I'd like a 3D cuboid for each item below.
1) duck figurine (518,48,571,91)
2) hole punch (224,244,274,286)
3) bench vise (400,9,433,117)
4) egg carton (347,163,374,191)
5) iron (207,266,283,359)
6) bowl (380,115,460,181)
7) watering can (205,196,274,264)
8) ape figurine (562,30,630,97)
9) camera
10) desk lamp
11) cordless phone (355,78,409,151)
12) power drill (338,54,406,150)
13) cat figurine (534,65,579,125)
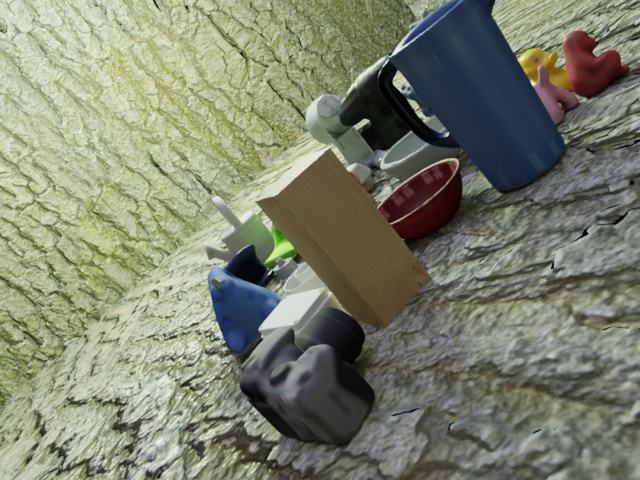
[{"bbox_3d":[0.354,-0.269,0.934,0.078,0.086,0.104,-48,17,-28],"label":"duck figurine"},{"bbox_3d":[-0.168,0.074,1.205,0.109,0.091,0.100,-49,17,-31],"label":"hole punch"},{"bbox_3d":[0.250,-0.399,1.315,0.207,0.220,0.121,-32,17,29],"label":"bench vise"},{"bbox_3d":[0.050,-0.099,1.219,0.107,0.069,0.150,-26,20,43],"label":"egg carton"},{"bbox_3d":[-0.146,0.097,0.981,0.119,0.141,0.258,-41,15,-6],"label":"iron"},{"bbox_3d":[0.193,-0.155,1.019,0.167,0.075,0.167,-37,15,12],"label":"bowl"},{"bbox_3d":[-0.184,-0.016,1.306,0.173,0.194,0.100,-47,17,-27],"label":"watering can"},{"bbox_3d":[0.384,-0.261,0.825,0.076,0.092,0.078,-36,15,14],"label":"ape figurine"},{"bbox_3d":[-0.007,0.131,0.613,0.137,0.101,0.142,-49,17,-30],"label":"camera"},{"bbox_3d":[0.059,-0.258,1.383,0.118,0.214,0.203,-40,15,0],"label":"desk lamp"},{"bbox_3d":[0.133,-0.325,1.457,0.147,0.185,0.094,-27,19,39],"label":"cordless phone"},{"bbox_3d":[0.142,-0.263,1.204,0.076,0.208,0.229,-48,17,-28],"label":"power drill"},{"bbox_3d":[0.301,-0.223,0.866,0.067,0.118,0.127,-46,16,-23],"label":"cat figurine"}]
